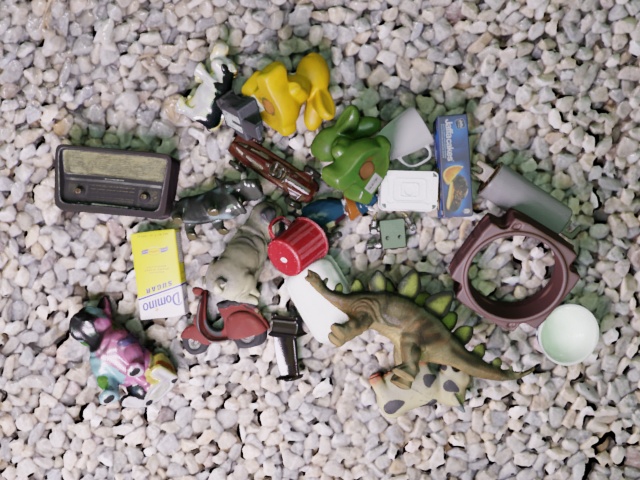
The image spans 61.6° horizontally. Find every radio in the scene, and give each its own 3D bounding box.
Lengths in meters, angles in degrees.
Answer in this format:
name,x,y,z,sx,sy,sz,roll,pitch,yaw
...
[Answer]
name,x,y,z,sx,sy,sz,roll,pitch,yaw
radio,-0.406,-0.113,1.075,0.230,0.073,0.131,5,91,2

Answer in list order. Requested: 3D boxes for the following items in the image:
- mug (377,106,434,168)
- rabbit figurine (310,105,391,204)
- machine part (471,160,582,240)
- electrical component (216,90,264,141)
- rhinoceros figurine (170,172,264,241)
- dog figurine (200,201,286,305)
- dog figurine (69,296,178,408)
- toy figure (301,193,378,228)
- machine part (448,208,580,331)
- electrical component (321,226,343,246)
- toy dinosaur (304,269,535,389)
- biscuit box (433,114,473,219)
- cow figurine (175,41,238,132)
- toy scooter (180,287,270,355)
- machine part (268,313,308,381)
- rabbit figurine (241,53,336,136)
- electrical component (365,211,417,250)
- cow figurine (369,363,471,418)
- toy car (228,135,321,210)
name,x,y,z,sx,sy,sz,roll,pitch,yaw
mug,0.165,-0.192,1.064,0.107,0.081,0.109,-29,93,13
rabbit figurine,0.045,-0.175,1.025,0.170,0.121,0.159,41,107,42
machine part,0.402,-0.076,1.058,0.243,0.079,0.079,34,92,-1
electrical component,-0.142,-0.235,1.034,0.119,0.074,0.048,29,60,37
rhinoceros figurine,-0.202,-0.070,1.063,0.190,0.112,0.073,-16,134,15
dog figurine,-0.141,0.013,1.029,0.121,0.172,0.190,21,97,-4
dog figurine,-0.402,0.216,1.075,0.108,0.191,0.219,-47,56,5
toy figure,0.041,-0.064,1.076,0.154,0.058,0.064,-15,97,-3
machine part,0.367,0.058,1.028,0.201,0.087,0.201,31,112,-1
electrical component,-0.002,-0.003,1.076,0.063,0.094,0.021,21,60,-31
toy dinosaur,0.181,0.173,1.010,0.471,0.105,0.198,33,68,-1
biscuit box,0.263,-0.145,1.067,0.063,0.059,0.202,-4,91,2
cow figurine,-0.207,-0.305,1.069,0.098,0.068,0.167,31,95,-5
toy scooter,-0.196,0.153,1.076,0.184,0.075,0.135,-9,97,5
machine part,-0.064,0.218,1.085,0.084,0.039,0.138,1,98,28
rabbit figurine,-0.037,-0.292,1.041,0.162,0.122,0.173,48,63,-11
electrical component,0.143,-0.018,1.080,0.102,0.045,0.078,0,90,1
cow figurine,0.207,0.295,1.068,0.195,0.085,0.127,-21,85,-1
toy car,-0.093,-0.143,1.080,0.202,0.053,0.089,34,95,-1
